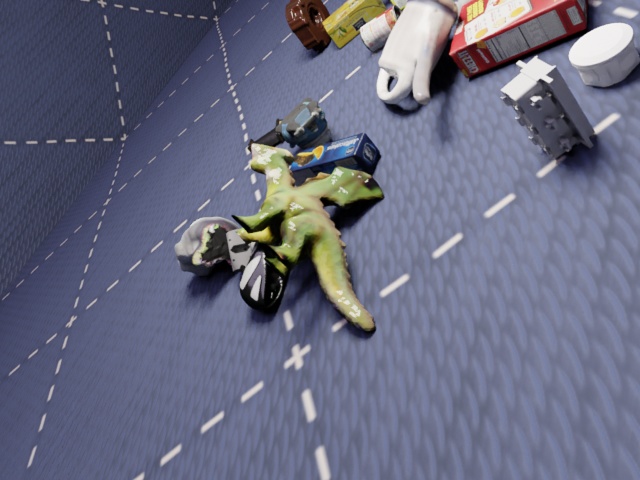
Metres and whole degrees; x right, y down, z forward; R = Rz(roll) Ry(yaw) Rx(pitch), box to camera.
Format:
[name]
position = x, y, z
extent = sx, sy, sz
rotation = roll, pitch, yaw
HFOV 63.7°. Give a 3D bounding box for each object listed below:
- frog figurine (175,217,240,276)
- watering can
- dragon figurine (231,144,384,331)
[frog figurine]
position = -0.239, 0.013, 1.084
extent = 0.139, 0.122, 0.159
rotation = -24, 10, -31
[watering can]
position = 0.188, -0.358, 0.972
extent = 0.222, 0.103, 0.353
rotation = -64, 15, 15
[dragon figurine]
position = 0.003, -0.043, 0.852
extent = 0.246, 0.119, 0.415
rotation = -41, 59, -21
